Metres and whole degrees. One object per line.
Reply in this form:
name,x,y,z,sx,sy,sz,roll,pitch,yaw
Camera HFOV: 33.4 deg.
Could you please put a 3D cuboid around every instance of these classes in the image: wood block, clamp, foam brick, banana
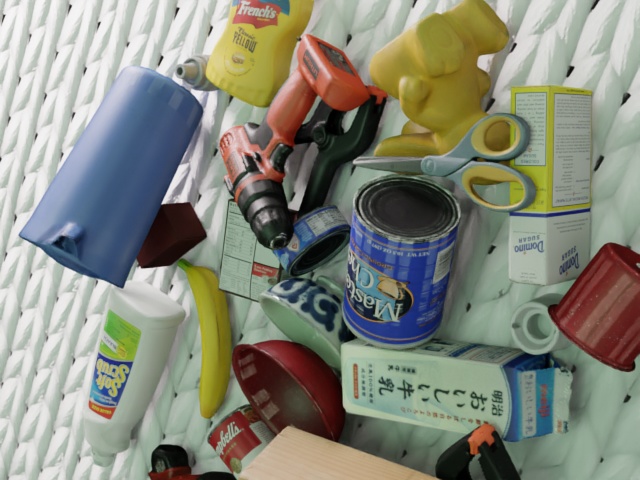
wood block,0.032,0.269,1.047,0.206,0.090,0.090,13,126,34
clamp,0.010,-0.098,1.148,0.172,0.039,0.120,-33,74,38
clamp,0.147,0.260,1.041,0.165,0.036,0.210,16,129,37
foam brick,-0.188,-0.006,1.298,0.078,0.052,0.051,-35,73,34
banana,-0.132,0.116,1.282,0.070,0.037,0.198,-12,84,60

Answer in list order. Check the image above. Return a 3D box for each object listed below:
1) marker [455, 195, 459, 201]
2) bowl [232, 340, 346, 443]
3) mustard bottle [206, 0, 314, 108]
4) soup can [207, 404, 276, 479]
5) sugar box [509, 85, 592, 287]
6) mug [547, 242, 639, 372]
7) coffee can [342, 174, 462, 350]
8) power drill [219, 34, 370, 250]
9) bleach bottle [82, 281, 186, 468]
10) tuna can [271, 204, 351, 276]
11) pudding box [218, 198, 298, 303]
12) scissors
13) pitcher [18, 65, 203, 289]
marker,0.089,-0.026,1.108,0.121,0.020,0.020,-13,86,38
bowl,-0.023,0.164,1.164,0.162,0.055,0.162,37,149,27
mustard bottle,-0.057,-0.249,1.173,0.096,0.058,0.192,33,113,29
soup can,-0.073,0.249,1.228,0.102,0.068,0.069,48,120,23
sugar box,0.209,-0.050,0.968,0.048,0.093,0.176,7,98,38
mug,0.273,0.062,0.942,0.117,0.093,0.082,31,110,-3
coffee can,0.077,0.022,1.040,0.103,0.102,0.140,33,138,30
power drill,-0.030,-0.104,1.103,0.188,0.057,0.184,-50,41,24
bleach bottle,-0.247,0.183,1.357,0.103,0.067,0.251,31,114,32
tuna can,-0.008,0.001,1.142,0.086,0.085,0.034,-46,70,31
pudding box,-0.068,0.013,1.219,0.090,0.039,0.113,16,102,35
scissors,0.114,-0.085,0.977,0.202,0.016,0.096,26,110,38
pitcher,-0.236,-0.074,1.247,0.149,0.144,0.243,18,77,45
